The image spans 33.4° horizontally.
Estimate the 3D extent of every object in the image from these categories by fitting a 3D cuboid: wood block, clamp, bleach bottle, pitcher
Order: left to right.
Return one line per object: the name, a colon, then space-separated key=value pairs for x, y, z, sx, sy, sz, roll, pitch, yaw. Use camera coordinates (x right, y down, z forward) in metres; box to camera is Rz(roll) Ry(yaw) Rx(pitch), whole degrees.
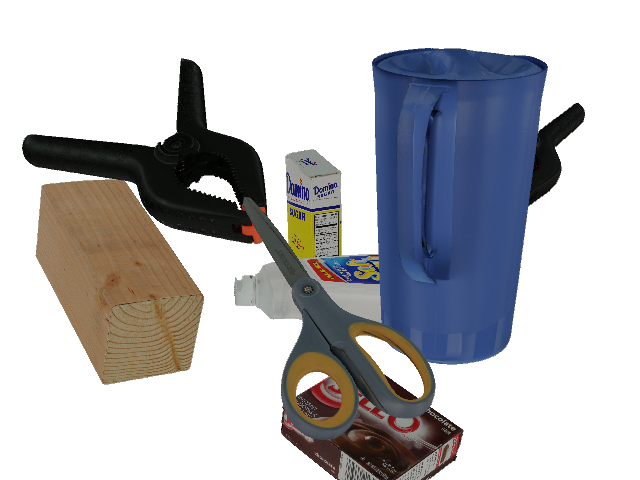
wood block: x=-0.198 y=0.032 z=1.027 sx=0.090 sy=0.091 sz=0.206 roll=-6 pitch=36 yaw=-31
clamp: x=-0.104 y=-0.067 z=0.816 sx=0.210 sy=0.036 sz=0.164 roll=31 pitch=55 yaw=31
bleach bottle: x=0.040 y=0.054 z=1.079 sx=0.250 sy=0.068 sz=0.102 roll=-1 pitch=29 yaw=-7
pitcher: x=0.100 y=-0.026 z=0.845 sx=0.149 sy=0.243 sz=0.145 roll=-7 pitch=21 yaw=-20
clamp: x=0.199 y=-0.100 z=1.097 sx=0.120 sy=0.039 sz=0.171 roll=13 pitch=45 yaw=15

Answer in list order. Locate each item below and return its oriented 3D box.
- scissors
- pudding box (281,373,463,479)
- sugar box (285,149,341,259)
scissors: x=-0.017 y=0.047 z=0.649 sx=0.096 sy=0.016 sz=0.202 roll=-33 pitch=54 yaw=-27
pudding box: x=0.039 y=0.148 z=0.829 sx=0.089 sy=0.039 sz=0.114 roll=-27 pitch=48 yaw=-38
sugar box: x=-0.009 y=-0.012 z=1.287 sx=0.048 sy=0.176 sz=0.093 roll=-12 pitch=25 yaw=-17
